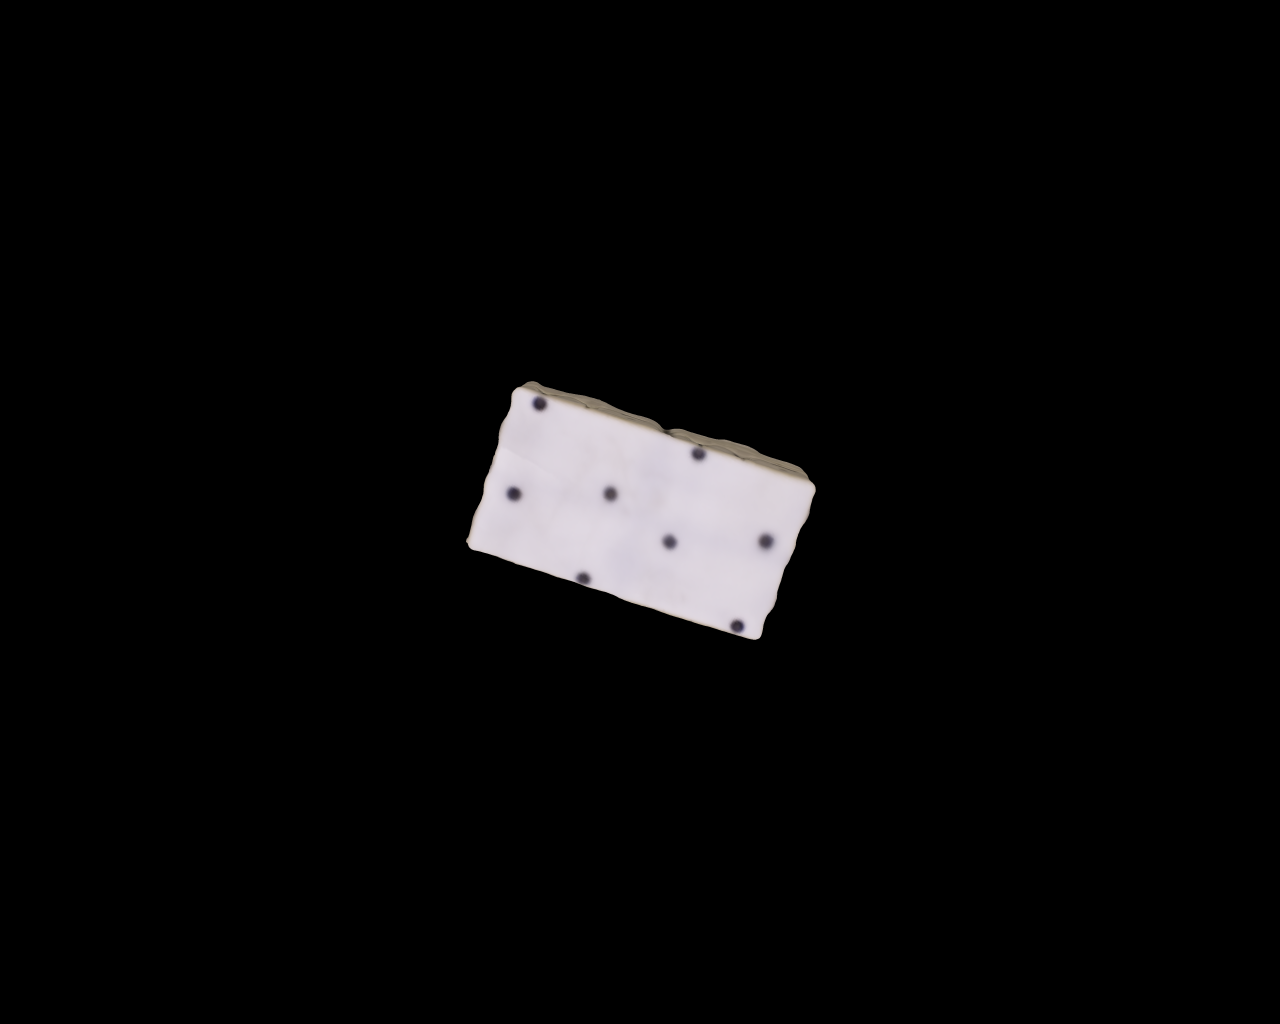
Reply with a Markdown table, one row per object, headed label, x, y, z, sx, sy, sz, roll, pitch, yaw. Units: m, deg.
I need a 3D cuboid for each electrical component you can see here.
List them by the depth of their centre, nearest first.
| label | x | y | z | sx | sy | sz | roll | pitch | yaw |
| --- | --- | --- | --- | --- | --- | --- | --- | --- | --- |
| electrical component | 0.001 | -0.003 | 0.650 | 0.186 | 0.105 | 0.060 | 18 | 11 | -4 |
